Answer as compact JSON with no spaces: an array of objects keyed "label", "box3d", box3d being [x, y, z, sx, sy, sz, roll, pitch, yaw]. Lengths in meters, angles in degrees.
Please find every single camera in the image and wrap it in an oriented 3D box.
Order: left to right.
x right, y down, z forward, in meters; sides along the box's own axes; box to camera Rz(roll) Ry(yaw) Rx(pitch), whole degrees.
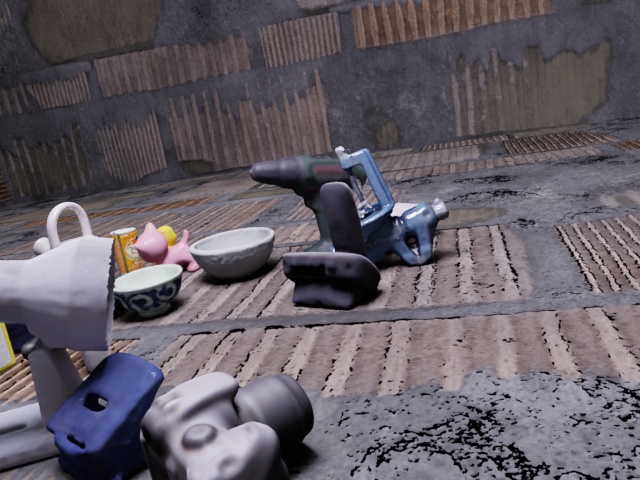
[{"label":"camera","box3d":[-0.066,0.161,0.476,0.137,0.101,0.142,-20,17,-36]}]

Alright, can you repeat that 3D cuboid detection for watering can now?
[{"label":"watering can","box3d":[-0.476,0.025,1.098,0.172,0.194,0.101,-9,14,5]}]

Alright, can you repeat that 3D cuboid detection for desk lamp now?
[{"label":"desk lamp","box3d":[-0.295,0.111,0.598,0.203,0.214,0.117,-13,15,-13]}]

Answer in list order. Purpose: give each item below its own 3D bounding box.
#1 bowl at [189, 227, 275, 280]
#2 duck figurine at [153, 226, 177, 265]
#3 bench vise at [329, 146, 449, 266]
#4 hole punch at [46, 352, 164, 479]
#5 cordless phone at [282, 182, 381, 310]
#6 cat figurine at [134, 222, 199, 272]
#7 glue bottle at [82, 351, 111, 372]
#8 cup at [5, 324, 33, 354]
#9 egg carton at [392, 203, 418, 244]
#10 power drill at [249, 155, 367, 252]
[{"label":"bowl","box3d":[-0.163,0.032,1.104,0.167,0.075,0.167,-9,14,3]},{"label":"duck figurine","box3d":[-0.342,0.013,1.278,0.077,0.086,0.104,-11,14,-5]},{"label":"bench vise","box3d":[0.108,-0.063,0.996,0.207,0.220,0.121,-12,14,-10]},{"label":"hole punch","box3d":[-0.204,0.170,0.553,0.108,0.091,0.101,3,19,41]},{"label":"cordless phone","box3d":[0.008,0.003,0.874,0.147,0.185,0.094,-2,16,30]},{"label":"cat figurine","box3d":[-0.320,0.018,1.177,0.128,0.118,0.067,-19,17,-33]},{"label":"glue bottle","box3d":[-0.326,0.089,0.786,0.037,0.173,0.078,-16,16,-24]},{"label":"cup","box3d":[-0.480,0.126,0.909,0.118,0.095,0.091,-21,18,-37]},{"label":"egg carton","box3d":[0.153,-0.028,1.138,0.151,0.069,0.107,-20,17,-35]},{"label":"power drill","box3d":[-0.011,-0.067,1.113,0.230,0.208,0.075,-16,15,-22]}]
